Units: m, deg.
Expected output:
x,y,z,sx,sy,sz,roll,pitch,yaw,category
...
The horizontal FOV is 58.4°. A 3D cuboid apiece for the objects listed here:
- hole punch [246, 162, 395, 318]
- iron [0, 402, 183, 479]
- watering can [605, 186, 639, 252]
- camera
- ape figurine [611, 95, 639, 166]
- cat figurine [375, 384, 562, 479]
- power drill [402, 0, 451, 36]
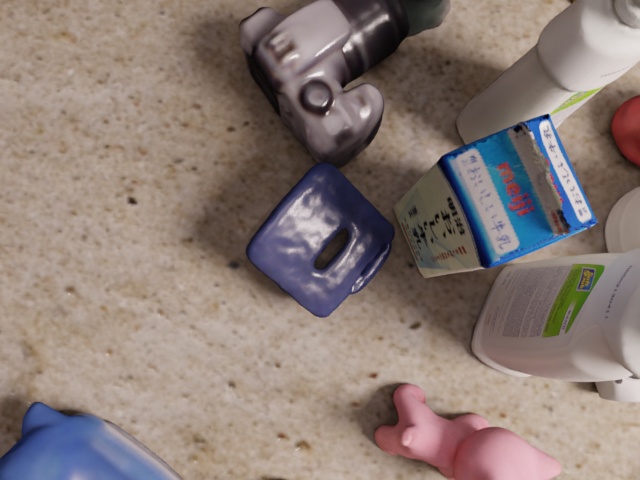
x,y,z,sx,sy,sz,roll,pitch,yaw,category
0.004,0.002,0.483,0.101,0.091,0.109,39,85,2,hole punch
-0.157,0.240,0.430,0.258,0.141,0.119,35,85,1,iron
0.318,-0.004,0.443,0.101,0.194,0.173,3,85,-1,watering can
0.018,-0.156,0.493,0.137,0.100,0.143,-35,87,-5,camera
0.310,-0.105,0.503,0.076,0.092,0.078,39,85,2,ape figurine
0.116,0.172,0.458,0.128,0.117,0.067,21,84,0,cat figurine
0.068,-0.256,0.449,0.229,0.208,0.076,32,85,1,power drill
